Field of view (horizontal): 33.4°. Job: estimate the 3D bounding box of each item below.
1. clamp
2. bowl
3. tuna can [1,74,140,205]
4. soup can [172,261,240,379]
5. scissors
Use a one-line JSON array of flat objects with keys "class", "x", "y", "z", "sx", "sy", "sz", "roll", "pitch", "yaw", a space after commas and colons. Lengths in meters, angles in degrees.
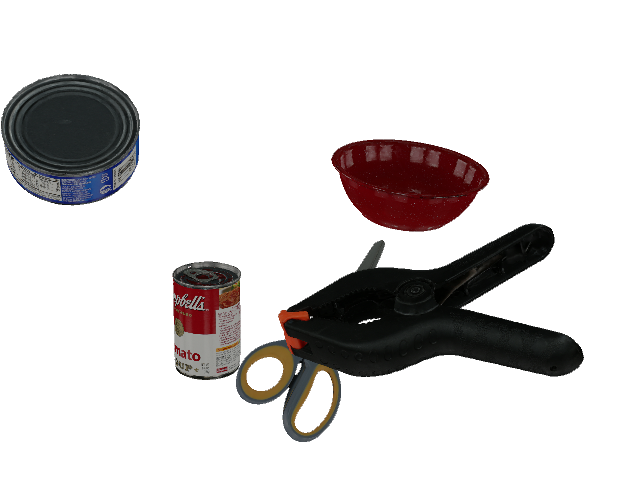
[{"class": "clamp", "x": 0.063, "y": 0.046, "z": 0.603, "sx": 0.171, "sy": 0.039, "sz": 0.120, "roll": -16, "pitch": 28, "yaw": 3}, {"class": "bowl", "x": 0.089, "y": -0.052, "z": 1.095, "sx": 0.162, "sy": 0.055, "sz": 0.162, "roll": 5, "pitch": 24, "yaw": -2}, {"class": "tuna can", "x": -0.159, "y": -0.064, "z": 0.684, "sx": 0.086, "sy": 0.086, "sz": 0.034, "roll": 0, "pitch": -36, "yaw": -10}, {"class": "soup can", "x": -0.114, "y": 0.080, "z": 1.073, "sx": 0.068, "sy": 0.102, "sz": 0.068, "roll": 2, "pitch": 19, "yaw": -1}, {"class": "scissors", "x": -0.009, "y": 0.072, "z": 0.902, "sx": 0.096, "sy": 0.201, "sz": 0.016, "roll": 16, "pitch": -31, "yaw": -3}]
